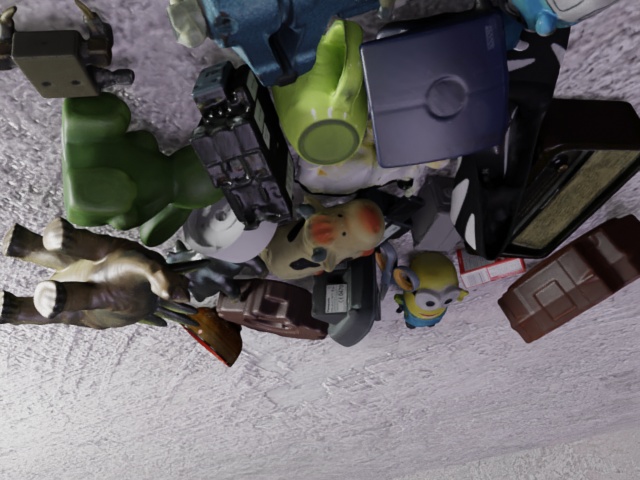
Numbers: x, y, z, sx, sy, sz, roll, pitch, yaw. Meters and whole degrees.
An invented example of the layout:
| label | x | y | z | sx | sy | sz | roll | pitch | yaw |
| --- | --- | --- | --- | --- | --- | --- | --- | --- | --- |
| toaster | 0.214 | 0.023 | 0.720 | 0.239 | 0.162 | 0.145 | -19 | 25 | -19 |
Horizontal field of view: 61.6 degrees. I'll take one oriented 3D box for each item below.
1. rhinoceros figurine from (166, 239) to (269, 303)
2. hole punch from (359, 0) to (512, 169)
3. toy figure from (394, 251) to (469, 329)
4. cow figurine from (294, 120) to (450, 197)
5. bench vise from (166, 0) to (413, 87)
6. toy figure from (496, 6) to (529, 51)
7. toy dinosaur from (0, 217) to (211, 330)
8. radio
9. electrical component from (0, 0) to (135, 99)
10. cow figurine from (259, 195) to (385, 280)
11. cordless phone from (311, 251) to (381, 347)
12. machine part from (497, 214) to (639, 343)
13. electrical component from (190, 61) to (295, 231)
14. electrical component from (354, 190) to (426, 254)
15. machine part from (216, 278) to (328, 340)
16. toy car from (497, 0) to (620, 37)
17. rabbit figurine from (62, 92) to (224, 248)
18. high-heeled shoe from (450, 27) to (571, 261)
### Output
| label | x | y | z | sx | sy | sz | roll | pitch | yaw |
| --- | --- | --- | --- | --- | --- | --- | --- | --- | --- |
| rhinoceros figurine | -0.153 | 0.038 | 0.727 | 0.190 | 0.073 | 0.112 | -33 | 140 | 32 |
| hole punch | 0.096 | -0.124 | 0.445 | 0.116 | 0.092 | 0.142 | 0 | 117 | 25 |
| toy figure | 0.166 | 0.086 | 0.853 | 0.082 | 0.089 | 0.180 | -28 | 158 | -12 |
| cow figurine | 0.056 | -0.081 | 0.593 | 0.167 | 0.068 | 0.098 | 1 | 151 | -6 |
| bench vise | 0.000 | -0.205 | 0.336 | 0.224 | 0.129 | 0.240 | -11 | 164 | -8 |
| toy figure | 0.127 | -0.154 | 0.502 | 0.064 | 0.058 | 0.154 | 30 | 137 | -13 |
| toy dinosaur | -0.247 | 0.054 | 0.601 | 0.198 | 0.105 | 0.472 | 18 | 166 | -39 |
| radio | 0.268 | -0.064 | 0.652 | 0.131 | 0.073 | 0.229 | 2 | 145 | -13 |
| electrical component | -0.218 | -0.158 | 0.452 | 0.102 | 0.045 | 0.078 | -6 | 165 | 1 |
| cow figurine | -0.001 | -0.002 | 0.625 | 0.127 | 0.085 | 0.195 | -12 | 174 | -40 |
| cordless phone | 0.059 | 0.097 | 0.786 | 0.089 | 0.147 | 0.184 | -10 | 144 | 16 |
| machine part | 0.373 | 0.055 | 0.776 | 0.201 | 0.087 | 0.201 | -12 | 153 | -42 |
| electrical component | -0.070 | -0.093 | 0.498 | 0.058 | 0.115 | 0.134 | -16 | 124 | 9 |
| electrical component | 0.079 | -0.034 | 0.685 | 0.075 | 0.048 | 0.119 | 12 | 141 | -28 |
| machine part | -0.068 | 0.108 | 0.813 | 0.179 | 0.056 | 0.179 | 11 | 162 | 4 |
| toy car | 0.181 | -0.214 | 0.372 | 0.109 | 0.103 | 0.161 | -40 | 136 | 10 |
| rabbit figurine | -0.170 | -0.054 | 0.553 | 0.170 | 0.121 | 0.159 | -3 | 152 | -26 |
| high-heeled shoe | 0.190 | -0.093 | 0.531 | 0.086 | 0.145 | 0.248 | -1 | 147 | -11 |
